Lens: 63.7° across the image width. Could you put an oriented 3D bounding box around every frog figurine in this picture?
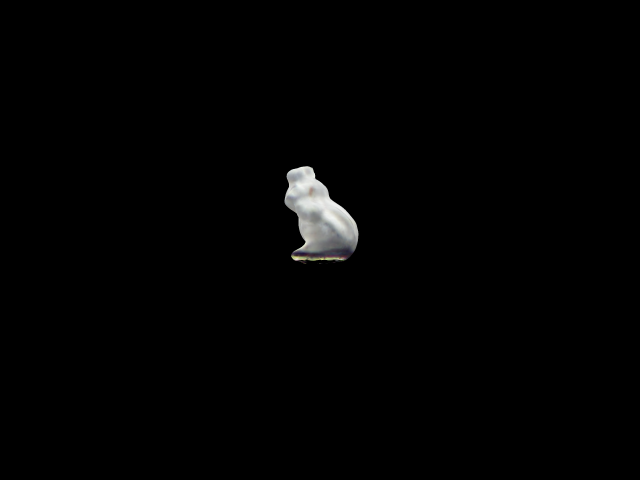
[{"bbox_3d":[0.003,-0.043,0.850,0.122,0.160,0.137,-5,-9,32],"label":"frog figurine"}]
